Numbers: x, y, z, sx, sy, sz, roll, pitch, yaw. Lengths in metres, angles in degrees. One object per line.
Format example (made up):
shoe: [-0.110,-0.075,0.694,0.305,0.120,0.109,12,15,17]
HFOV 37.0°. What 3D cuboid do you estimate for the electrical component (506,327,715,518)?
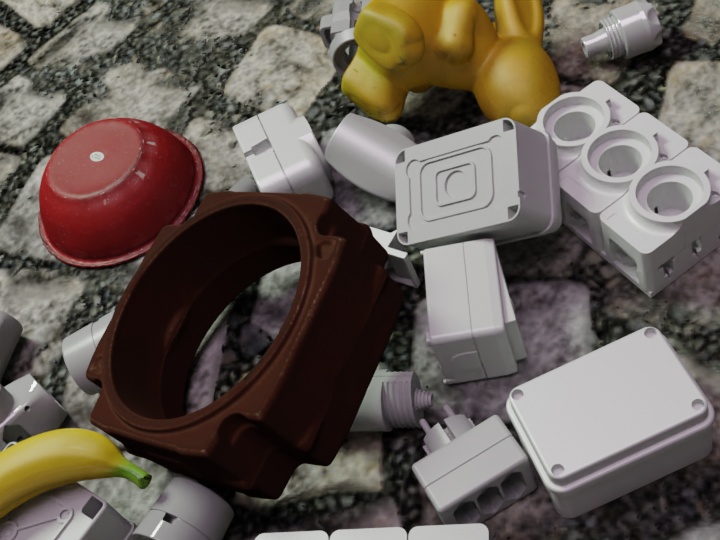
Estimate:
electrical component: [0.159,0.096,0.687,0.113,0.057,0.078,-25,51,0]

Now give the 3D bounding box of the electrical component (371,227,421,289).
electrical component: [0.000,0.000,0.823,0.081,0.042,0.063,18,63,30]

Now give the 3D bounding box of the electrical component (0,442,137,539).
electrical component: [-0.233,0.193,0.751,0.109,0.056,0.108,23,65,31]

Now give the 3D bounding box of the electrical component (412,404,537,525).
electrical component: [0.066,0.122,0.707,0.066,0.047,0.076,-31,51,-4]

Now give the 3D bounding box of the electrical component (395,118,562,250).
electrical component: [0.086,-0.058,0.788,0.113,0.057,0.078,-12,73,41]

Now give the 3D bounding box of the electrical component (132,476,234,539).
electrical component: [-0.118,0.173,0.729,0.055,0.055,0.047,14,57,27]

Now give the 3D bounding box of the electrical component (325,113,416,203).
electrical component: [0.022,-0.096,0.879,0.077,0.043,0.079,31,33,7]

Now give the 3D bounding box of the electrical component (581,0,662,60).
electrical component: [0.215,-0.195,0.891,0.062,0.043,0.043,-20,51,5]

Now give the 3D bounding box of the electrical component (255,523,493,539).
electrical component: [0.008,0.208,0.654,0.150,0.061,0.089,-6,53,15]

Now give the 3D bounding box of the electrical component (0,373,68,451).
electrical component: [-0.276,0.109,0.814,0.077,0.079,0.043,-44,41,-15]

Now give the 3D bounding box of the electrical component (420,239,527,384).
electrical component: [0.081,0.023,0.765,0.061,0.061,0.096,-10,52,12]

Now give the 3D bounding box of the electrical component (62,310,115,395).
electrical component: [-0.198,0.065,0.836,0.047,0.055,0.055,-25,51,4]

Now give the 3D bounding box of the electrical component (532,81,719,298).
electrical component: [0.193,-0.066,0.792,0.089,0.061,0.150,-36,52,-9]

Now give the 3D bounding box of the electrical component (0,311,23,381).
electrical component: [-0.326,0.073,0.880,0.079,0.044,0.077,1,55,20]

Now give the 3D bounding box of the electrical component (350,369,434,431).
electrical component: [0.011,0.091,0.751,0.081,0.043,0.043,-2,54,17]

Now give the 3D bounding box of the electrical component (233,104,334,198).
electrical component: [-0.061,-0.091,0.903,0.059,0.053,0.095,-26,51,-1]

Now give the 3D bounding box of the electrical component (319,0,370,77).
electrical component: [0.002,-0.206,0.965,0.078,0.058,0.057,-8,50,14]
